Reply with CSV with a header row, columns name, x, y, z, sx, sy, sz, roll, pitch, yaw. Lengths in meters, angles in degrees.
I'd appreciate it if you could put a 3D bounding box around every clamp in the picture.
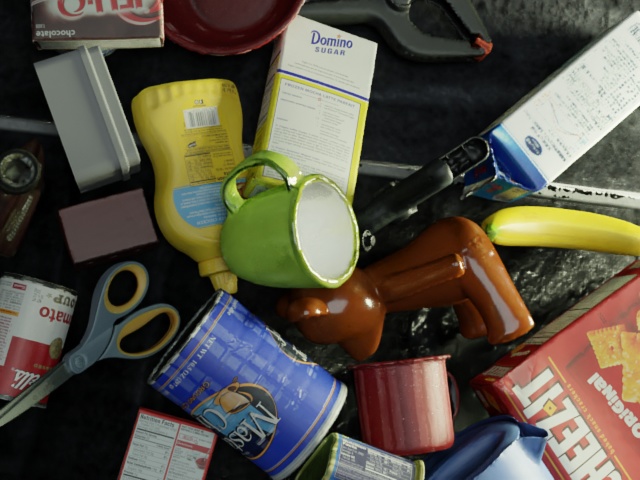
name,x,y,z,sx,sy,sz,roll,pitch,yaw
clamp,0.076,-0.039,0.963,0.120,0.172,0.039,-23,84,-51
clamp,0.065,-0.225,1.024,0.210,0.036,0.164,37,80,-2

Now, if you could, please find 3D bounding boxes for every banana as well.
name,x,y,z,sx,sy,sz,roll,pitch,yaw
banana,0.229,-0.005,1.017,0.197,0.070,0.037,2,118,-20

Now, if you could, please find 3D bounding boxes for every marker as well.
name,x,y,z,sx,sy,sz,roll,pitch,yaw
marker,-0.006,0.001,0.951,0.121,0.020,0.020,0,81,30

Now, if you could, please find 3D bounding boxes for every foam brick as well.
name,x,y,z,sx,sy,sz,roll,pitch,yaw
foam brick,-0.186,-0.009,0.937,0.078,0.053,0.051,-16,87,-13

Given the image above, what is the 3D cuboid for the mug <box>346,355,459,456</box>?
name,x,y,z,sx,sy,sz,roll,pitch,yaw
mug,0.083,0.147,0.957,0.117,0.093,0.081,0,81,-45

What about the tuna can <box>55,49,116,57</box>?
name,x,y,z,sx,sy,sz,roll,pitch,yaw
tuna can,-0.214,-0.208,0.966,0.086,0.034,0.086,1,83,-11

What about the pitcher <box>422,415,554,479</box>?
name,x,y,z,sx,sy,sz,roll,pitch,yaw
pitcher,0.175,0.292,0.944,0.144,0.149,0.243,-37,94,-28

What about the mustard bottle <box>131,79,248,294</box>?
name,x,y,z,sx,sy,sz,roll,pitch,yaw
mustard bottle,-0.103,-0.044,0.954,0.096,0.058,0.191,-10,85,-32

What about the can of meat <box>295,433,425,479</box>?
name,x,y,z,sx,sy,sz,roll,pitch,yaw
can of meat,0.028,0.215,0.904,0.084,0.102,0.057,22,43,-10

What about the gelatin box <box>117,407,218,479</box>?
name,x,y,z,sx,sy,sz,roll,pitch,yaw
gelatin box,-0.136,0.198,0.933,0.073,0.030,0.089,17,80,-8

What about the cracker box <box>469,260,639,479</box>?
name,x,y,z,sx,sy,sz,roll,pitch,yaw
cracker box,0.277,0.141,1.003,0.213,0.072,0.164,-34,90,-13

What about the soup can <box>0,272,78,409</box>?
name,x,y,z,sx,sy,sz,roll,pitch,yaw
soup can,-0.251,0.085,0.904,0.068,0.068,0.102,16,80,-9

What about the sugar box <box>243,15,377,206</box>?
name,x,y,z,sx,sy,sz,roll,pitch,yaw
sugar box,-0.007,-0.111,0.970,0.093,0.048,0.176,17,64,-15

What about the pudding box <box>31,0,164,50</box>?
name,x,y,z,sx,sy,sz,roll,pitch,yaw
pudding box,-0.193,-0.213,0.927,0.113,0.039,0.090,-3,84,-4

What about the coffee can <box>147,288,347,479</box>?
name,x,y,z,sx,sy,sz,roll,pitch,yaw
coffee can,-0.062,0.124,0.918,0.140,0.103,0.102,39,77,-7

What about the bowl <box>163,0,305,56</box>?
name,x,y,z,sx,sy,sz,roll,pitch,yaw
bowl,-0.083,-0.241,0.973,0.162,0.055,0.162,-1,85,7

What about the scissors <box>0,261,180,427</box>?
name,x,y,z,sx,sy,sz,roll,pitch,yaw
scissors,-0.203,0.081,0.893,0.201,0.016,0.096,-20,101,-41
